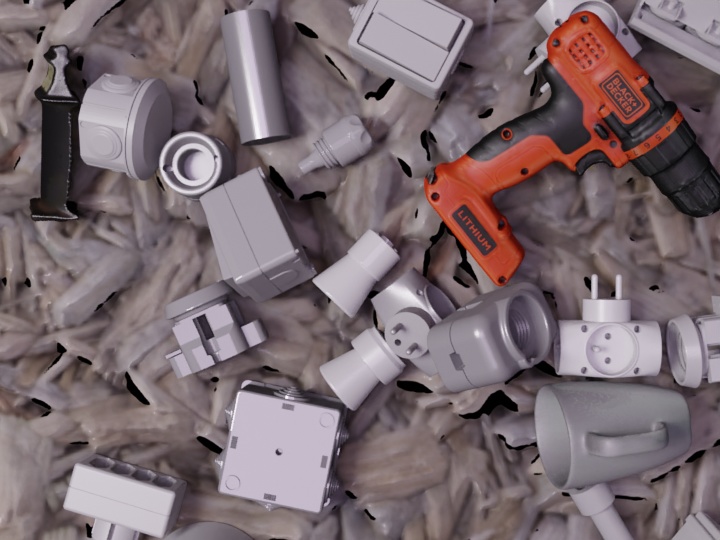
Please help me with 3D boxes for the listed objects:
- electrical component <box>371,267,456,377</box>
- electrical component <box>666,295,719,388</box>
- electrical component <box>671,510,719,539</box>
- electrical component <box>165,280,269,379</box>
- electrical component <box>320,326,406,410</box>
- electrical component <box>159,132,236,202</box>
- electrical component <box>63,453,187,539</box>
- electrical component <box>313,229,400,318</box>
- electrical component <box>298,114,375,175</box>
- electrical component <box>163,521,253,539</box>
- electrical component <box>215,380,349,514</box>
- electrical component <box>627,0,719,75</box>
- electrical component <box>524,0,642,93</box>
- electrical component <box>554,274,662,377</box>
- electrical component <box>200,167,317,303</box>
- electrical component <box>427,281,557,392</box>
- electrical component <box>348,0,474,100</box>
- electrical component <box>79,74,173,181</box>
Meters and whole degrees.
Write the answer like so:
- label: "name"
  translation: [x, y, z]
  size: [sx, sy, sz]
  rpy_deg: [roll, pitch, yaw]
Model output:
- label: "electrical component"
  translation: [0.043, 0.045, 0.832]
  size: [0.044, 0.079, 0.077]
  rpy_deg: [-38, 89, 24]
- label: "electrical component"
  translation: [0.272, 0.060, 0.831]
  size: [0.057, 0.058, 0.078]
  rpy_deg: [-7, 90, 0]
- label: "electrical component"
  translation: [0.289, 0.245, 0.806]
  size: [0.109, 0.109, 0.056]
  rpy_deg: [39, 95, 2]
- label: "electrical component"
  translation: [-0.120, 0.044, 0.851]
  size: [0.078, 0.058, 0.057]
  rpy_deg: [-24, 92, 3]
- label: "electrical component"
  translation: [0.003, 0.077, 0.851]
  size: [0.055, 0.045, 0.045]
  rpy_deg: [-39, 89, 2]
- label: "electrical component"
  translation: [-0.130, -0.083, 0.854]
  size: [0.055, 0.047, 0.055]
  rpy_deg: [0, 90, 3]
- label: "electrical component"
  translation: [-0.192, 0.198, 0.861]
  size: [0.083, 0.047, 0.075]
  rpy_deg: [16, 91, 2]
- label: "electrical component"
  translation: [0.000, 0.000, 0.853]
  size: [0.044, 0.044, 0.065]
  rpy_deg: [43, 88, 2]
- label: "electrical component"
  translation: [-0.021, -0.096, 0.855]
  size: [0.061, 0.035, 0.035]
  rpy_deg: [-31, 89, 5]
- label: "electrical component"
  translation: [-0.125, 0.260, 0.851]
  size: [0.108, 0.060, 0.108]
  rpy_deg: [0, 91, 3]
- label: "electrical component"
  translation: [-0.061, 0.140, 0.853]
  size: [0.100, 0.048, 0.099]
  rpy_deg: [11, 91, 3]
- label: "electrical component"
  translation: [0.276, -0.192, 0.818]
  size: [0.121, 0.063, 0.078]
  rpy_deg: [29, 51, 2]
- label: "electrical component"
  translation: [0.165, -0.173, 0.839]
  size: [0.079, 0.044, 0.077]
  rpy_deg: [-43, 89, 2]
- label: "electrical component"
  translation: [0.193, 0.043, 0.841]
  size: [0.077, 0.044, 0.079]
  rpy_deg: [0, 91, 3]
- label: "electrical component"
  translation: [-0.085, -0.030, 0.837]
  size: [0.061, 0.061, 0.096]
  rpy_deg: [-27, 70, 3]
- label: "electrical component"
  translation: [0.104, 0.049, 0.812]
  size: [0.059, 0.095, 0.053]
  rpy_deg: [-20, 97, 42]
- label: "electrical component"
  translation: [0.034, -0.184, 0.838]
  size: [0.096, 0.061, 0.061]
  rpy_deg: [28, 92, 2]
- label: "electrical component"
  translation: [-0.182, -0.113, 0.842]
  size: [0.051, 0.080, 0.080]
  rpy_deg: [12, 91, 8]
